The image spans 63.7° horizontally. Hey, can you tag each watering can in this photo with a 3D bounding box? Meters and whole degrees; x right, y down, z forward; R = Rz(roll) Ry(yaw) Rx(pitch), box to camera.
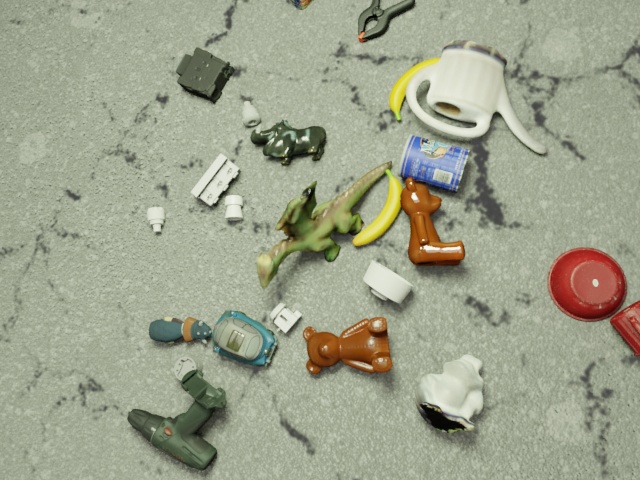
[{"bbox_3d":[0.378,-0.335,1.200,0.348,0.103,0.226,18,83,2],"label":"watering can"}]

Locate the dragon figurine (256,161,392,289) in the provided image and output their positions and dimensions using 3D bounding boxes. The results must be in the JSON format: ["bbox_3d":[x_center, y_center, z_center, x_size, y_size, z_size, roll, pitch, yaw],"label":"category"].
[{"bbox_3d":[0.003,-0.058,1.144,0.123,0.240,0.410,40,91,19],"label":"dragon figurine"}]

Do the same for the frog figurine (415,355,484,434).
[{"bbox_3d":[0.280,0.319,1.097,0.138,0.120,0.163,13,47,21],"label":"frog figurine"}]
